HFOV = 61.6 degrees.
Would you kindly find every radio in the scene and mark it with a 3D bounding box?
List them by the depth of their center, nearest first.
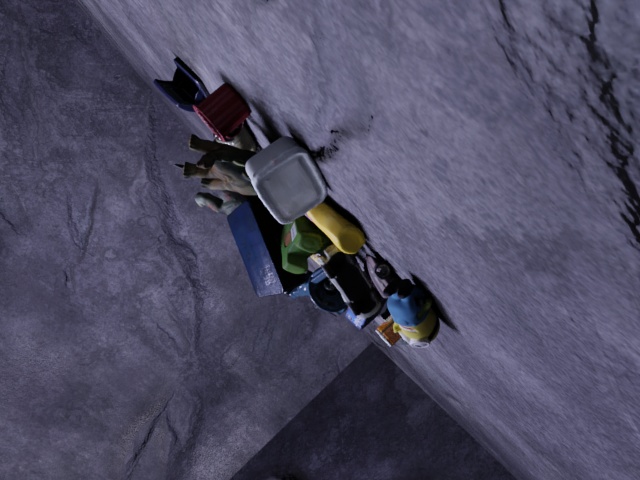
[{"bbox_3d":[-0.133,0.019,1.284,0.131,0.073,0.229,-24,86,52],"label":"radio"}]

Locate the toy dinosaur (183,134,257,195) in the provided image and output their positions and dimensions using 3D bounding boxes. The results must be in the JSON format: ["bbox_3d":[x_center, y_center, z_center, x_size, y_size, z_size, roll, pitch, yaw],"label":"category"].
[{"bbox_3d":[-0.154,-0.140,1.149,0.199,0.105,0.471,15,-174,6],"label":"toy dinosaur"}]

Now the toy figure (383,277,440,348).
[{"bbox_3d":[0.186,0.142,1.058,0.082,0.089,0.179,42,164,51],"label":"toy figure"}]

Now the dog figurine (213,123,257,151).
[{"bbox_3d":[-0.223,-0.263,1.307,0.173,0.121,0.190,39,156,34],"label":"dog figurine"}]

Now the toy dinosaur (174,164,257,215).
[{"bbox_3d":[-0.186,-0.092,1.417,0.192,0.131,0.404,2,163,35],"label":"toy dinosaur"}]

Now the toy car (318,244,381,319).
[{"bbox_3d":[0.068,0.091,1.181,0.201,0.073,0.056,57,180,-25],"label":"toy car"}]

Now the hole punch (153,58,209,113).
[{"bbox_3d":[-0.346,-0.380,1.370,0.142,0.092,0.115,41,176,17],"label":"hole punch"}]

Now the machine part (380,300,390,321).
[{"bbox_3d":[0.180,0.168,1.334,0.039,0.084,0.138,18,172,20],"label":"machine part"}]

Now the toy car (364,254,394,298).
[{"bbox_3d":[0.162,0.112,1.165,0.202,0.053,0.089,47,177,-13],"label":"toy car"}]

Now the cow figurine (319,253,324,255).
[{"bbox_3d":[-0.003,-0.004,1.408,0.127,0.085,0.194,39,174,20],"label":"cow figurine"}]

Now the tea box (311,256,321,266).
[{"bbox_3d":[0.013,0.039,1.649,0.098,0.068,0.170,51,172,-35],"label":"tea box"}]

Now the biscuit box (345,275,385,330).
[{"bbox_3d":[0.118,0.152,1.338,0.059,0.063,0.202,43,151,19],"label":"biscuit box"}]

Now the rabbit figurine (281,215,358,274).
[{"bbox_3d":[0.000,0.006,1.231,0.170,0.121,0.159,12,-148,-24],"label":"rabbit figurine"}]

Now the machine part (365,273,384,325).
[{"bbox_3d":[0.154,0.167,1.452,0.243,0.079,0.079,47,174,11],"label":"machine part"}]

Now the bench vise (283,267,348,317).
[{"bbox_3d":[0.001,0.096,1.332,0.223,0.129,0.240,44,149,-4],"label":"bench vise"}]

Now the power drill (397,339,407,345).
[{"bbox_3d":[0.191,0.228,1.581,0.207,0.086,0.232,51,172,-2],"label":"power drill"}]
